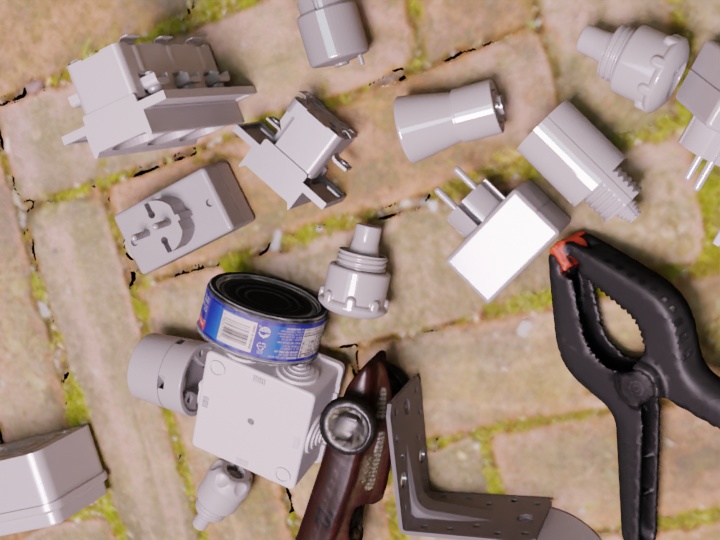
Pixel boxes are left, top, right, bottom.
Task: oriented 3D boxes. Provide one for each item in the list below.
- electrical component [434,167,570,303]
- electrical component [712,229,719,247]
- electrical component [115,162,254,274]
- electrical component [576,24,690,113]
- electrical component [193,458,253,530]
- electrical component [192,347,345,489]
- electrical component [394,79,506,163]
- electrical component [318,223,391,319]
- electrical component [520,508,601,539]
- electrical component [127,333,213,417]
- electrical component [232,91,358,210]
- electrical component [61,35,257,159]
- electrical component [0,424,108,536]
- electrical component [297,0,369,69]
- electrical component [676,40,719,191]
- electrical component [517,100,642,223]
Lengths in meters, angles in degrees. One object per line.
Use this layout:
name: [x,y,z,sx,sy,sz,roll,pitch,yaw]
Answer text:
electrical component: [0.081,-0.032,0.684,0.076,0.047,0.065,45,113,5]
electrical component: [0.262,-0.049,0.601,0.063,0.078,0.121,18,111,-16]
electrical component: [-0.131,-0.033,0.745,0.083,0.076,0.047,-25,93,23]
electrical component: [0.159,-0.125,0.636,0.062,0.048,0.048,30,111,18]
electrical component: [-0.107,0.172,0.808,0.035,0.035,0.061,38,115,8]
electrical component: [-0.067,0.096,0.760,0.100,0.048,0.099,21,119,14]
electrical component: [0.059,-0.096,0.681,0.065,0.044,0.044,-13,98,17]
electrical component: [0.000,0.000,0.724,0.048,0.048,0.062,14,99,16]
electrical component: [0.116,0.214,0.734,0.099,0.064,0.099,8,105,32]
electrical component: [-0.137,0.075,0.786,0.047,0.055,0.055,12,106,21]
electrical component: [-0.039,-0.081,0.720,0.081,0.042,0.063,41,109,6]
electrical component: [-0.132,-0.114,0.702,0.079,0.121,0.063,-19,93,23]
electrical component: [-0.265,0.167,0.841,0.113,0.078,0.057,-15,94,22]
electrical component: [-0.022,-0.166,0.693,0.040,0.040,0.078,-14,97,22]
electrical component: [0.207,-0.081,0.610,0.047,0.065,0.076,22,111,-9]
electrical component: [0.140,-0.061,0.658,0.081,0.043,0.043,46,113,5]
